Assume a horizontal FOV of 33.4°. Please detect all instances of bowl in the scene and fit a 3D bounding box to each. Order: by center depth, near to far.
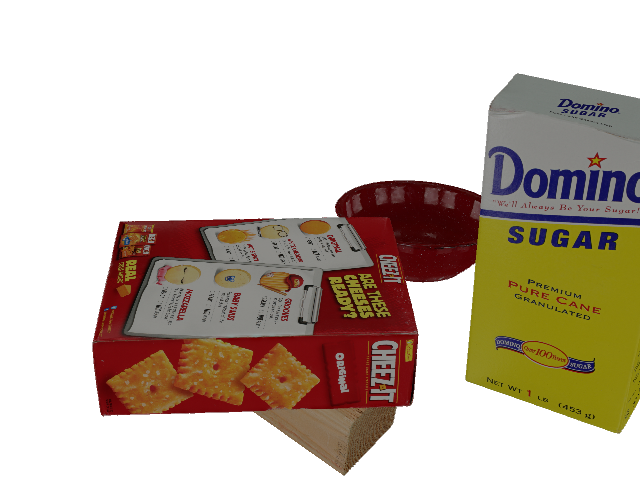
[{"bbox_3d":[0.093,-0.004,1.019,0.162,0.055,0.162,2,24,-1],"label":"bowl"}]

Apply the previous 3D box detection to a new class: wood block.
[{"bbox_3d":[-0.026,0.139,1.123,0.206,0.090,0.090,31,49,25],"label":"wood block"}]

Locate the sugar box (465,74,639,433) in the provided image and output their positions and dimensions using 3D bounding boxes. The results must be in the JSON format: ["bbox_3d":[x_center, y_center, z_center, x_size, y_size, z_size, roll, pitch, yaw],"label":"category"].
[{"bbox_3d":[0.128,0.010,0.549,0.093,0.176,0.048,16,39,25],"label":"sugar box"}]

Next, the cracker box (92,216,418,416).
[{"bbox_3d":[-0.047,0.051,0.774,0.213,0.072,0.164,-1,30,-3],"label":"cracker box"}]
